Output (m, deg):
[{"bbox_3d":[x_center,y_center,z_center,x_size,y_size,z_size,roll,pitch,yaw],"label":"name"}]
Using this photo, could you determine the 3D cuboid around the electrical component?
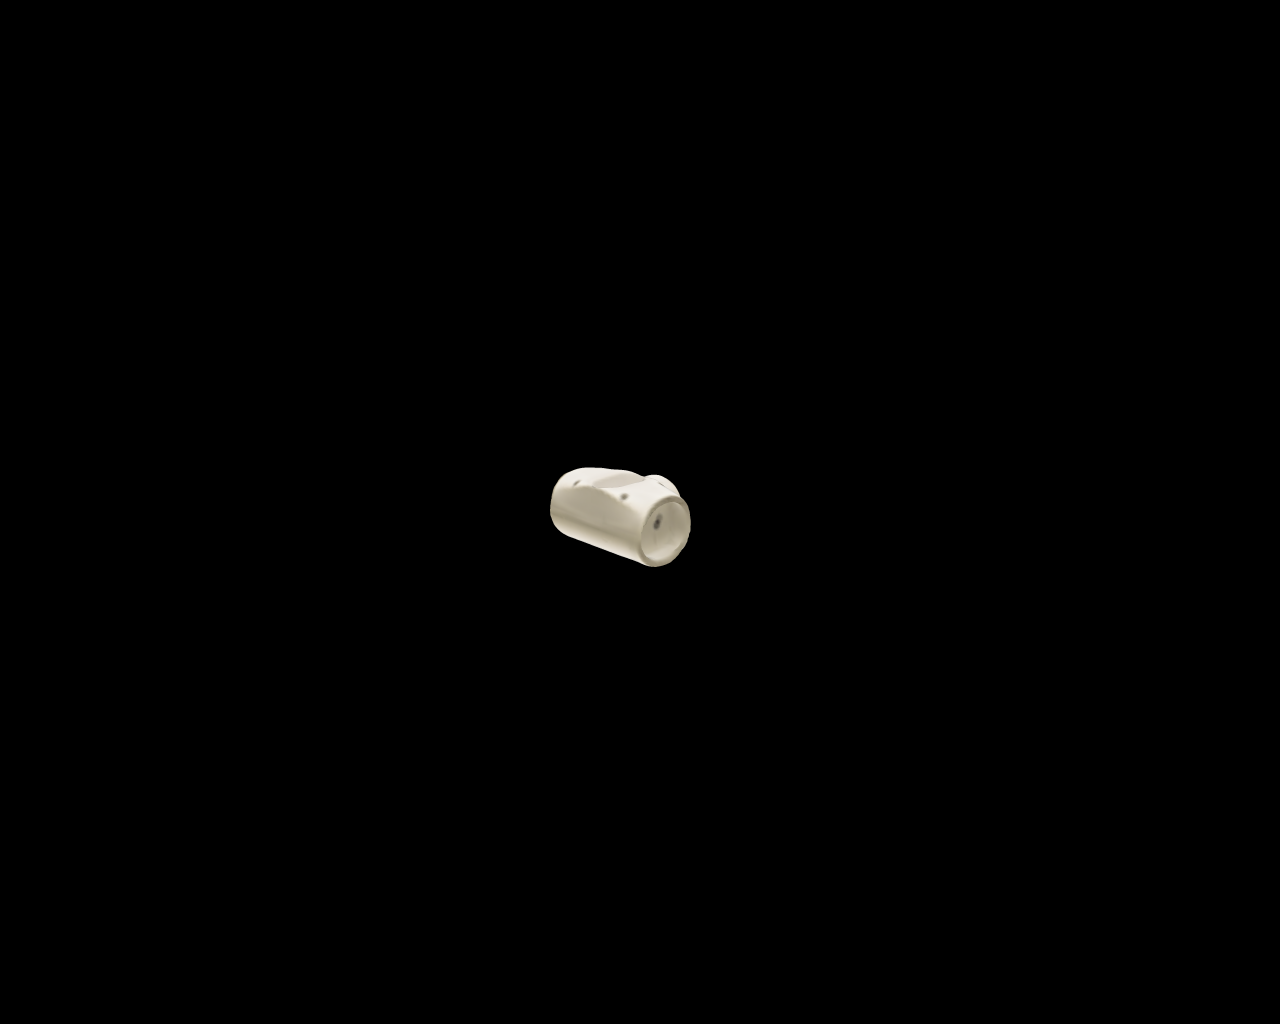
[{"bbox_3d":[0.001,-0.003,0.650,0.079,0.043,0.077,-18,26,-41],"label":"electrical component"}]
